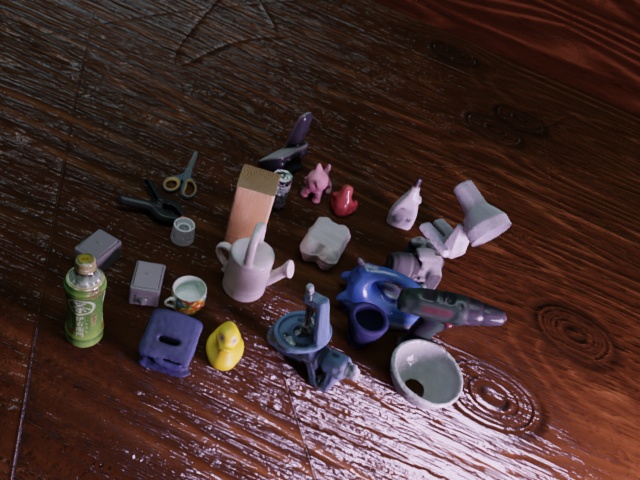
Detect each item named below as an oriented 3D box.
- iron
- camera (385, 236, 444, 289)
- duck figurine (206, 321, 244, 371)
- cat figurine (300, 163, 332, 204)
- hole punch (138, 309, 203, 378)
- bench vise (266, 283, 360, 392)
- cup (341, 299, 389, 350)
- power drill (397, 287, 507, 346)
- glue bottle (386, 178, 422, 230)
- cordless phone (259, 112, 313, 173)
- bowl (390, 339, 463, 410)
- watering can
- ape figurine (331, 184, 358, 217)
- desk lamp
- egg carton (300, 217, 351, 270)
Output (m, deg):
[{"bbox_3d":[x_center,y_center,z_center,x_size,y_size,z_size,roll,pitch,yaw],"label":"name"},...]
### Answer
[{"bbox_3d":[0.176,0.126,1.363,0.258,0.141,0.118,18,42,-5],"label":"iron"},{"bbox_3d":[0.244,0.052,1.500,0.137,0.101,0.143,8,44,-16],"label":"camera"},{"bbox_3d":[-0.189,0.202,1.168,0.077,0.086,0.104,14,42,-9],"label":"duck figurine"},{"bbox_3d":[-0.002,-0.169,1.611,0.067,0.117,0.128,30,42,9],"label":"cat figurine"},{"bbox_3d":[-0.291,0.202,1.120,0.109,0.091,0.101,18,42,-5],"label":"hole punch"},{"bbox_3d":[0.003,0.190,1.162,0.207,0.219,0.121,24,42,1],"label":"bench vise"},{"bbox_3d":[0.086,0.194,1.288,0.117,0.095,0.092,36,43,15],"label":"cup"},{"bbox_3d":[0.269,0.192,1.284,0.229,0.208,0.075,19,42,-4],"label":"power drill"},{"bbox_3d":[0.250,-0.106,1.613,0.078,0.173,0.037,18,42,-4],"label":"glue bottle"},{"bbox_3d":[-0.090,-0.280,1.638,0.094,0.185,0.148,35,43,14],"label":"cordless phone"},{"bbox_3d":[0.221,0.304,1.248,0.168,0.074,0.167,12,43,-11],"label":"bowl"},{"bbox_3d":[-0.144,0.042,1.272,0.173,0.194,0.101,7,44,-16],"label":"watering can"},{"bbox_3d":[0.070,-0.117,1.607,0.077,0.092,0.076,34,43,13],"label":"ape figurine"},{"bbox_3d":[0.401,-0.046,1.585,0.118,0.213,0.202,-15,53,-34],"label":"desk lamp"},{"bbox_3d":[0.014,0.005,1.472,0.107,0.069,0.150,26,42,4],"label":"egg carton"}]
